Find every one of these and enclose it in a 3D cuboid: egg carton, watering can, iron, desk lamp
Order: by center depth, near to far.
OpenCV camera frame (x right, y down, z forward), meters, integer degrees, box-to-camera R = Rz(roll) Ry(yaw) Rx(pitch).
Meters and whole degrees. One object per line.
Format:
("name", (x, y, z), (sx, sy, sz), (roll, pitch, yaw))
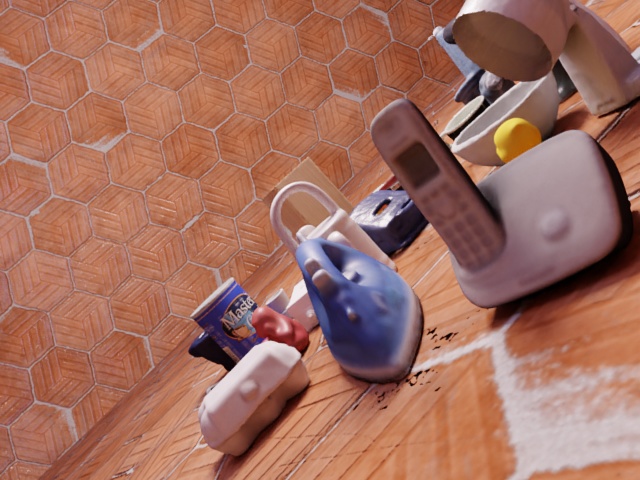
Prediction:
("iron", (0.023, 0.054, 0.618), (0.118, 0.141, 0.258), (-43, 6, 2))
("desk lamp", (0.285, -0.245, 0.654), (0.203, 0.213, 0.118), (-44, 7, -9))
("egg carton", (-0.083, 0.190, 0.703), (0.150, 0.069, 0.107), (-45, 7, -16))
("watering can", (0.006, 0.004, 0.819), (0.101, 0.194, 0.172), (-47, 8, -32))

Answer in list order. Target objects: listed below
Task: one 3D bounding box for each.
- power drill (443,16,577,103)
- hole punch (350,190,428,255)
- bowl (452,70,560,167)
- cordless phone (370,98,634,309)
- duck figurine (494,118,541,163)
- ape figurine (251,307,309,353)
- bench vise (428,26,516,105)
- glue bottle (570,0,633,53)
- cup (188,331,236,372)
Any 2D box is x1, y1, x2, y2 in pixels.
("power drill", (0.313, -0.305, 0.908), (0.076, 0.208, 0.229), (-45, 7, -17))
("hole punch", (0.111, -0.037, 0.920), (0.109, 0.091, 0.101), (-47, 7, -30))
("bowl", (0.269, -0.155, 0.795), (0.167, 0.075, 0.167), (-42, 6, 6))
("cordless phone", (0.129, -0.048, 0.437), (0.147, 0.185, 0.094), (-37, 9, 44))
("duck figurine", (0.221, -0.090, 0.599), (0.077, 0.086, 0.104), (-43, 6, -2))
("ape figurine", (-0.065, 0.137, 0.842), (0.076, 0.092, 0.077), (-46, 7, -28))
("bench vise", (0.296, -0.317, 1.048), (0.121, 0.220, 0.207), (-43, 6, -3))
("glue bottle", (0.345, -0.291, 0.777), (0.037, 0.173, 0.078), (-43, 7, -5))
("cup", (-0.199, 0.219, 1.128), (0.117, 0.095, 0.092), (-40, 7, 27))
